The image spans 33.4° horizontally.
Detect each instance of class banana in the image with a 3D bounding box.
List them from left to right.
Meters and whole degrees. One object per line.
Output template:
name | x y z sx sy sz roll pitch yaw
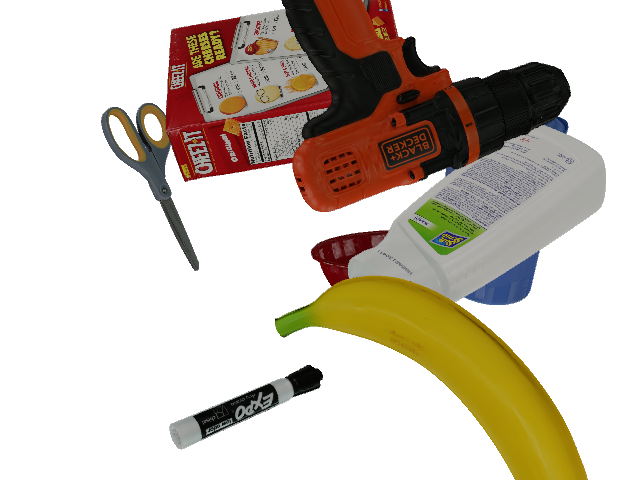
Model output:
banana | 0.072 0.076 0.551 0.198 0.070 0.037 37 19 13

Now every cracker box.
cracker box | -0.029 -0.143 0.983 0.214 0.072 0.164 -10 43 4

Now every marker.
marker | -0.050 0.116 0.755 0.120 0.020 0.020 -20 10 -30

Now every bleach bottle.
bleach bottle | 0.104 -0.007 0.817 0.250 0.068 0.103 -31 41 -29

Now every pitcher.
pitcher | 0.218 -0.042 1.335 0.149 0.243 0.145 3 27 -1

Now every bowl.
bowl | 0.072 0.033 1.090 0.162 0.055 0.162 -3 13 0

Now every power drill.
power drill | 0.048 -0.129 0.653 0.184 0.187 0.057 -22 8 -10

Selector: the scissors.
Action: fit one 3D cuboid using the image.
scissors | -0.173 -0.071 1.207 0.016 0.201 0.096 -20 21 43
